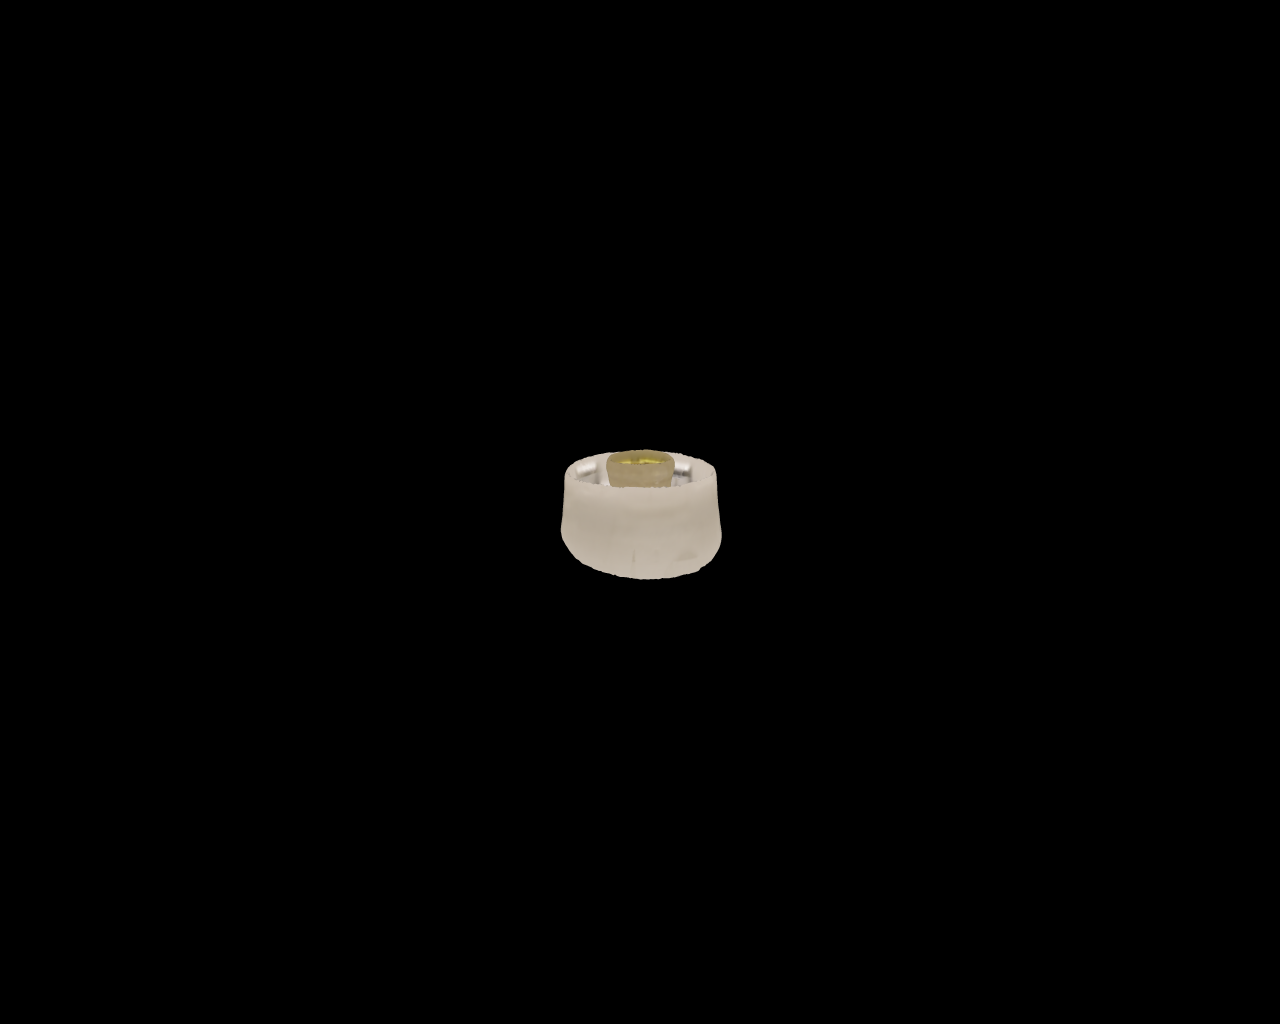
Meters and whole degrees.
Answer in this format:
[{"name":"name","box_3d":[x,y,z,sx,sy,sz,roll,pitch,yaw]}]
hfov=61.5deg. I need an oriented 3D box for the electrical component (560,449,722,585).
[{"name":"electrical component","box_3d":[0.001,-0.003,0.650,0.099,0.064,0.099,0,17,0]}]
